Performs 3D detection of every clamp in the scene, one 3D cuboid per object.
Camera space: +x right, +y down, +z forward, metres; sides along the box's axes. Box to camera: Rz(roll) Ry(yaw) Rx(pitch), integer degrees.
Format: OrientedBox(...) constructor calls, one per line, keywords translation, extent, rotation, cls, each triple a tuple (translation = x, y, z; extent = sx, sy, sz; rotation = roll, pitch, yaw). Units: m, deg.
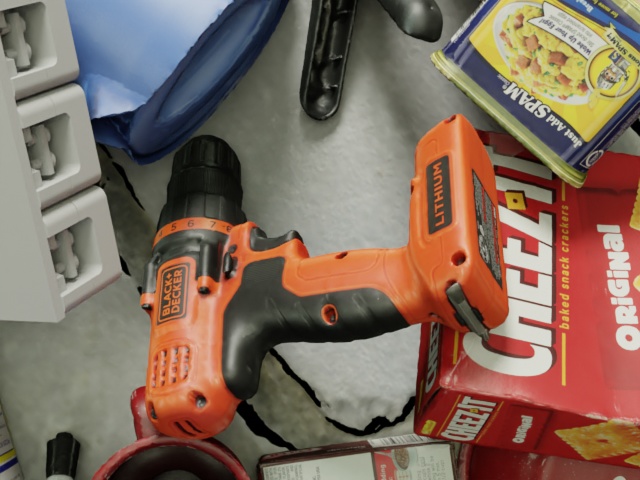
OrientedBox(translation=(0.012, -0.156, 0.608), extent=(0.039, 0.120, 0.171), rotation=(8, 61, -36), cls="clamp")

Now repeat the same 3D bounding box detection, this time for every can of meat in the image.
OrientedBox(translation=(0.121, -0.092, 0.535), extent=(0.102, 0.057, 0.084), rotation=(42, 112, 6), cls="can of meat")

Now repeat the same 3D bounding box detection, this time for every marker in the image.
OrientedBox(translation=(-0.142, 0.159, 0.573), extent=(0.020, 0.020, 0.121), rotation=(-3, 52, -3), cls="marker")

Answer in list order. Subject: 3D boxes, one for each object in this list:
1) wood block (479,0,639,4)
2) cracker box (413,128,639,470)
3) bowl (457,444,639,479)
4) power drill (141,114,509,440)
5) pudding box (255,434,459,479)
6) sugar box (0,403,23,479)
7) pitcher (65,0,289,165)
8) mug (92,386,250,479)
OrientedBox(translation=(0.112, -0.201, 0.607), extent=(0.091, 0.090, 0.206), rotation=(-38, 89, -5), cls="wood block")
OrientedBox(translation=(0.166, 0.035, 0.569), extent=(0.213, 0.072, 0.164), rotation=(10, 57, -3), cls="cracker box")
OrientedBox(translation=(0.161, 0.139, 0.601), extent=(0.162, 0.055, 0.162), rotation=(0, 85, -3), cls="bowl")
OrientedBox(translation=(-0.004, 0.001, 0.545), extent=(0.188, 0.057, 0.184), rotation=(-17, 53, 22), cls="power drill")
OrientedBox(translation=(0.025, 0.161, 0.601), extent=(0.113, 0.039, 0.090), rotation=(-7, 87, -1), cls="pudding box")
OrientedBox(translation=(-0.197, 0.105, 0.567), extent=(0.048, 0.093, 0.176), rotation=(-15, 86, -3), cls="sugar box")
OrientedBox(translation=(-0.137, -0.170, 0.582), extent=(0.243, 0.149, 0.145), rotation=(40, 100, 4), cls="pitcher")
OrientedBox(translation=(-0.081, 0.136, 0.575), extent=(0.093, 0.081, 0.117), rotation=(-18, 87, -4), cls="mug")
